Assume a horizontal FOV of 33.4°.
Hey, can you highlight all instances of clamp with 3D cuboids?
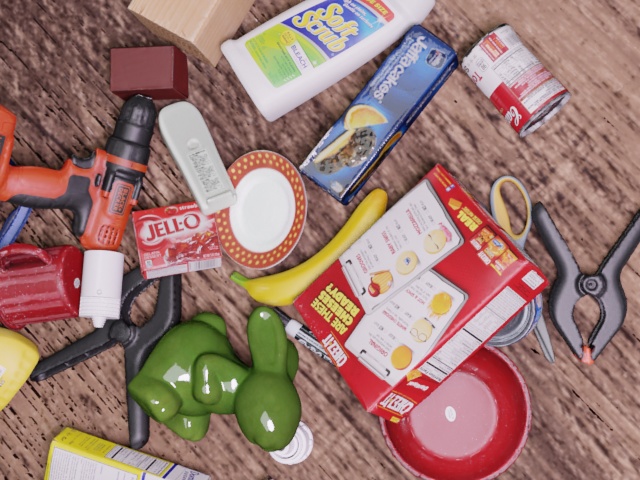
[{"bbox_3d":[-0.208,0.115,1.183,0.165,0.036,0.210,35,89,20],"label":"clamp"},{"bbox_3d":[0.267,0.039,1.101,0.120,0.039,0.171,11,87,12],"label":"clamp"}]

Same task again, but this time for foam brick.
[{"bbox_3d":[-0.193,-0.188,1.204,0.078,0.053,0.051,0,84,10],"label":"foam brick"}]

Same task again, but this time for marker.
[{"bbox_3d":[-0.008,0.110,1.157,0.121,0.020,0.020,33,91,12],"label":"marker"}]

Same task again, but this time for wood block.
[{"bbox_3d":[-0.110,-0.309,1.176,0.091,0.090,0.206,31,88,13],"label":"wood block"}]

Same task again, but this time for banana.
[{"bbox_3d":[-0.002,0.019,1.155,0.198,0.037,0.069,-30,82,7],"label":"banana"}]

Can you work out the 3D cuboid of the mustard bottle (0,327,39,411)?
[{"bbox_3d":[-0.411,0.109,1.167,0.191,0.058,0.096,38,92,-24],"label":"mustard bottle"}]

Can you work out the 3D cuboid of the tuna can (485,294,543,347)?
[{"bbox_3d":[0.185,0.067,1.105,0.086,0.033,0.086,3,97,23],"label":"tuna can"}]

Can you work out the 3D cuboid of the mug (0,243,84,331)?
[{"bbox_3d":[-0.308,0.042,1.172,0.081,0.117,0.093,-8,48,12],"label":"mug"}]

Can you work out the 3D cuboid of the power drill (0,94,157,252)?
[{"bbox_3d":[-0.278,-0.089,1.158,0.187,0.057,0.184,16,91,-30],"label":"power drill"}]

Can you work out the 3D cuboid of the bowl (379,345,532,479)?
[{"bbox_3d":[0.138,0.179,1.103,0.162,0.055,0.162,-1,85,9],"label":"bowl"}]

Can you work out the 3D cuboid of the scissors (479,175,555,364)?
[{"bbox_3d":[0.191,0.033,1.128,0.096,0.016,0.202,-5,84,12],"label":"scissors"}]

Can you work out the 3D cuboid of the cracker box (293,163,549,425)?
[{"bbox_3d":[0.099,0.054,1.078,0.214,0.072,0.164,-45,50,10],"label":"cracker box"}]

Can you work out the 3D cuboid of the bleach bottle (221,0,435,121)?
[{"bbox_3d":[0.023,-0.236,1.163,0.251,0.068,0.102,-33,79,4],"label":"bleach bottle"}]

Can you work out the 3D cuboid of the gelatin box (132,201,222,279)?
[{"bbox_3d":[-0.157,-0.001,1.169,0.089,0.030,0.073,-9,66,-11],"label":"gelatin box"}]

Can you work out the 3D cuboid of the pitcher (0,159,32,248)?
[{"bbox_3d":[-0.448,-0.011,1.206,0.149,0.144,0.243,32,95,30],"label":"pitcher"}]

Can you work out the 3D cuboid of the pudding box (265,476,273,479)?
[{"bbox_3d":[-0.061,0.325,1.138,0.090,0.039,0.113,42,95,11],"label":"pudding box"}]

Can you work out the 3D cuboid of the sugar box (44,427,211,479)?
[{"bbox_3d":[-0.212,0.275,1.158,0.176,0.048,0.093,16,108,9],"label":"sugar box"}]

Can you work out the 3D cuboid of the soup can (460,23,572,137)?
[{"bbox_3d":[0.204,-0.168,1.118,0.068,0.068,0.102,-39,79,5],"label":"soup can"}]
